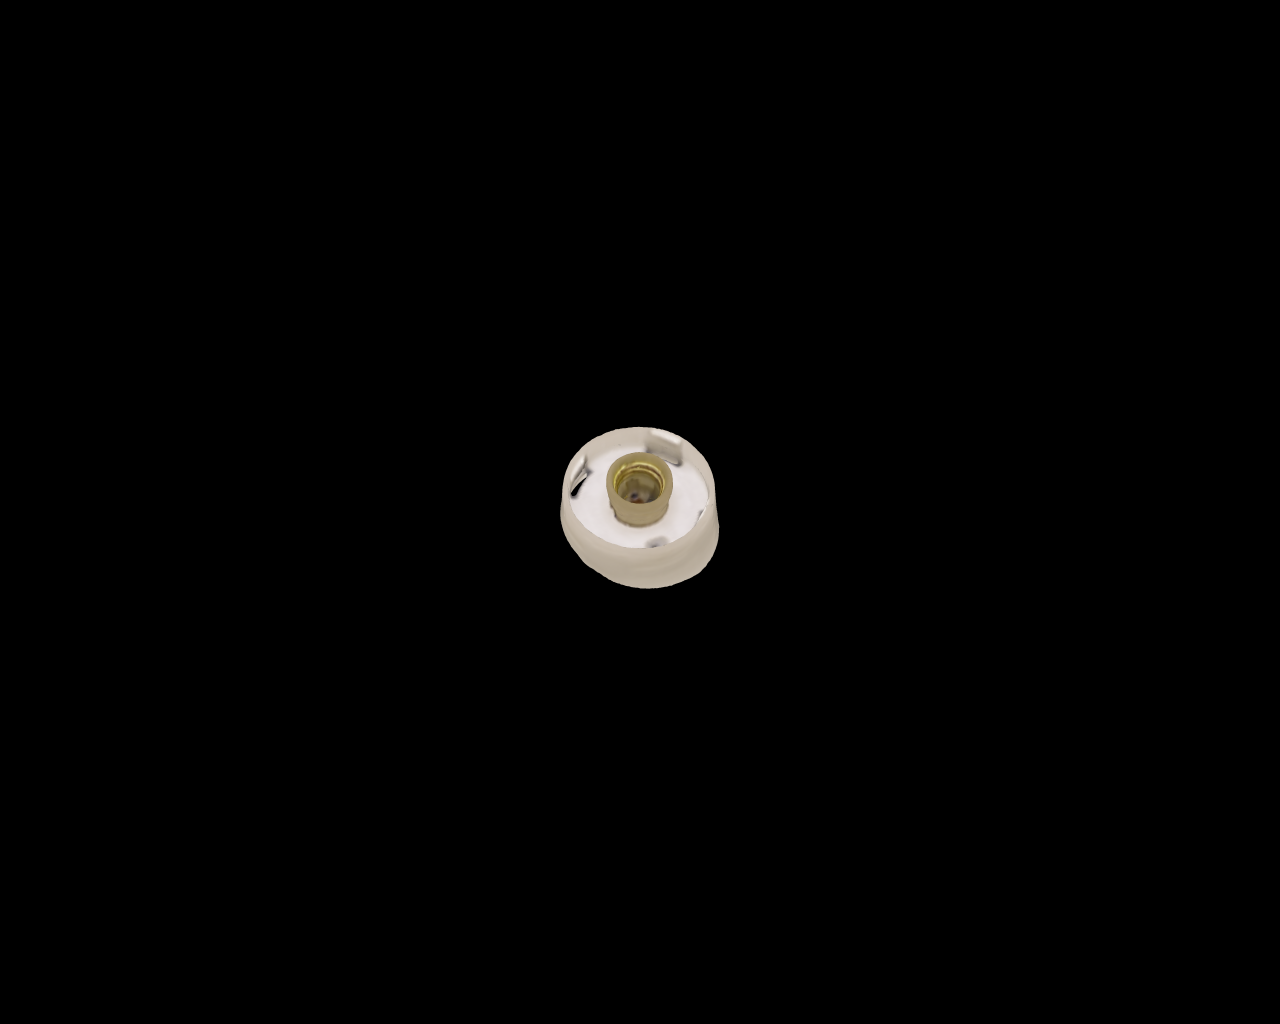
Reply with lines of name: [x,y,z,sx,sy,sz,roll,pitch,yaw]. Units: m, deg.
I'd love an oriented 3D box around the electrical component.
electrical component: [0.001,-0.003,0.650,0.099,0.099,0.064,0,-35,0]
